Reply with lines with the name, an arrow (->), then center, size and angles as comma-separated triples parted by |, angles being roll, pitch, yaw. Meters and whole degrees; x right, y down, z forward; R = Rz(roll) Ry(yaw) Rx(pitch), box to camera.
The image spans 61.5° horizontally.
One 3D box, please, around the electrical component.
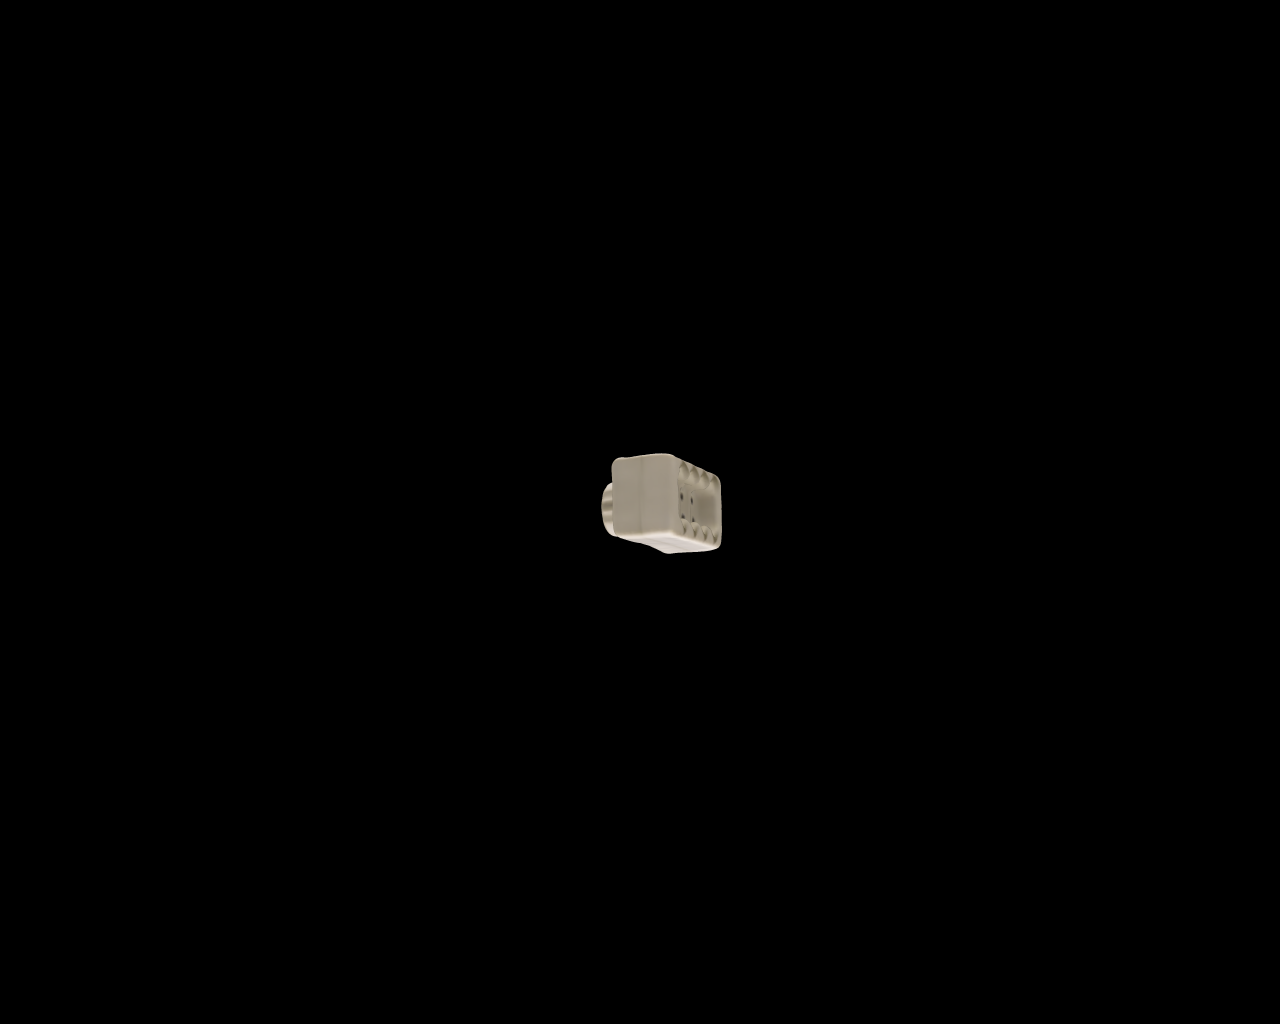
electrical component -> 0.001, -0.003, 0.650 | 0.076, 0.047, 0.083 | -4, -10, 23
